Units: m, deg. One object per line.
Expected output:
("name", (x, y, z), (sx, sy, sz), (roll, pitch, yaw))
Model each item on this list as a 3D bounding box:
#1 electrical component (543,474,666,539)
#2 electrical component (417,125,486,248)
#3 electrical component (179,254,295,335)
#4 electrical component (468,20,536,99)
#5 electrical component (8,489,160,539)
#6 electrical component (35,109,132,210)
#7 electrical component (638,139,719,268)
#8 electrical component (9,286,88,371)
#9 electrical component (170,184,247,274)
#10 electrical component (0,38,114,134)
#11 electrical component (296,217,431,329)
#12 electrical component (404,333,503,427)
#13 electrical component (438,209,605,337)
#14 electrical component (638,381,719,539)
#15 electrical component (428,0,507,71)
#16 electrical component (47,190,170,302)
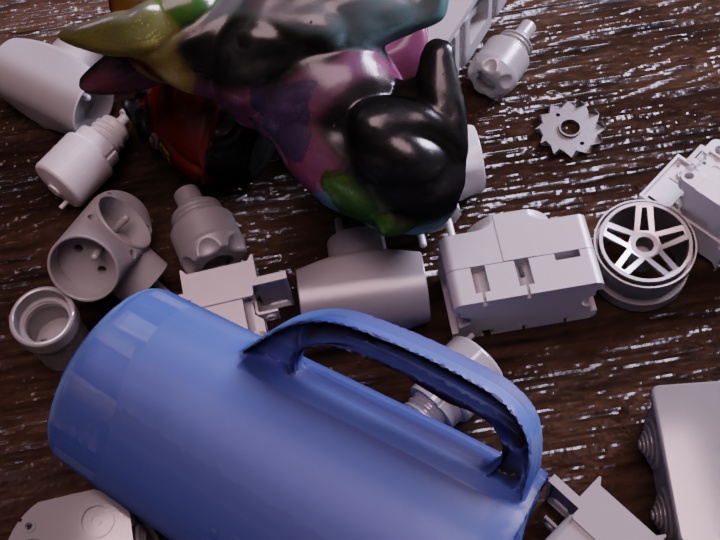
("electrical component", (0.123, 0.153, 0.577), (0.064, 0.042, 0.081), (-42, 66, -15))
("electrical component", (0.042, -0.050, 0.690), (0.077, 0.043, 0.079), (-10, 63, -1))
("electrical component", (-0.079, 0.031, 0.658), (0.081, 0.042, 0.063), (-14, 65, -2))
("electrical component", (0.102, -0.149, 0.743), (0.035, 0.035, 0.061), (29, 66, 18))
("electrical component", (-0.151, 0.162, 0.589), (0.080, 0.051, 0.080), (-2, 62, 4))
("electrical component", (-0.182, -0.078, 0.725), (0.040, 0.040, 0.078), (32, 69, 19))
("electrical component", (0.219, -0.043, 0.661), (0.081, 0.063, 0.042), (38, 70, 22))
("electrical component", (-0.188, 0.038, 0.660), (0.040, 0.046, 0.040), (-2, 62, 3))
("electrical component", (-0.101, -0.026, 0.689), (0.043, 0.043, 0.062), (-23, 62, -8))
("electrical component", (-0.206, -0.141, 0.758), (0.077, 0.044, 0.079), (26, 67, 17))
("electrical component", (0.000, 0.000, 0.666), (0.077, 0.044, 0.079), (-8, 62, 0))
("electrical component", (0.049, 0.073, 0.626), (0.040, 0.040, 0.078), (40, 72, 22))
("electrical component", (0.095, 0.001, 0.655), (0.089, 0.050, 0.055), (-10, 62, -1))
("electrical component", (0.207, 0.110, 0.589), (0.100, 0.048, 0.099), (-5, 62, 2))
("electrical component", (0.043, -0.186, 0.752), (0.089, 0.061, 0.150), (25, 67, 17))
("electrical component", (-0.147, -0.004, 0.671), (0.044, 0.077, 0.079), (-41, 105, 20))
